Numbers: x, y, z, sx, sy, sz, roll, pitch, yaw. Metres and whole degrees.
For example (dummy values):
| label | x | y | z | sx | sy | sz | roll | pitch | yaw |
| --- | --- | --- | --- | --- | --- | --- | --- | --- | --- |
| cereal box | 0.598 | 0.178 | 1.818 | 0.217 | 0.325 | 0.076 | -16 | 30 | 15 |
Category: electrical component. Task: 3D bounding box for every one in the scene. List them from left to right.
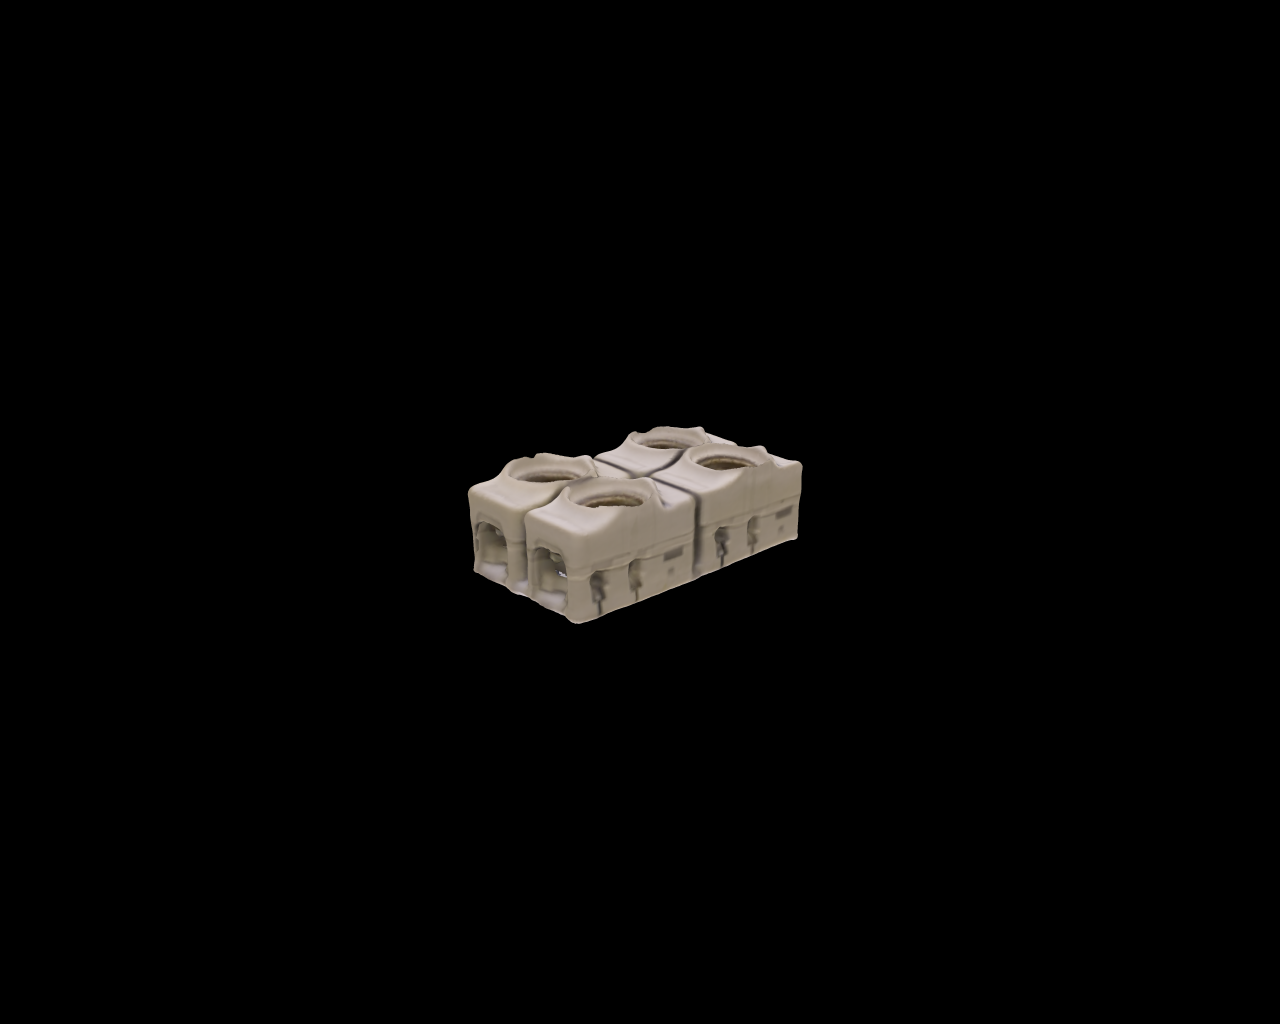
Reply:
| label | x | y | z | sx | sy | sz | roll | pitch | yaw |
| --- | --- | --- | --- | --- | --- | --- | --- | --- | --- |
| electrical component | 0.001 | -0.003 | 0.650 | 0.186 | 0.060 | 0.105 | -17 | 27 | -38 |
